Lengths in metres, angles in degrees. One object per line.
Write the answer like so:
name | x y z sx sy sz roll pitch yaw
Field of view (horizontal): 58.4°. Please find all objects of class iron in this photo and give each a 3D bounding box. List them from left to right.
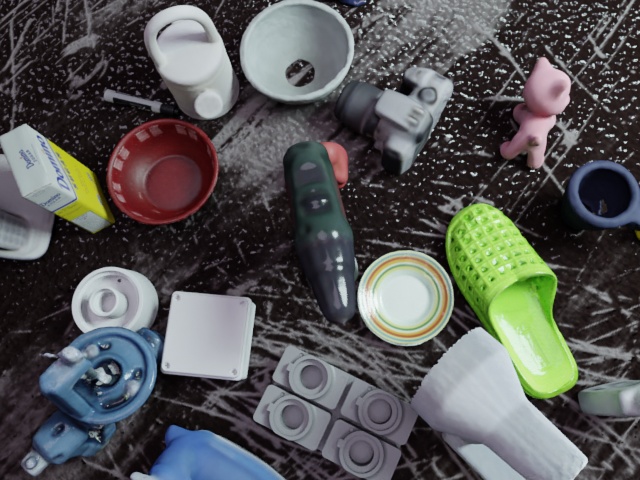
iron | -0.102 0.323 0.679 0.258 0.141 0.119 24 78 9

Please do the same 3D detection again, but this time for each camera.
camera | 0.100 -0.190 0.818 0.136 0.101 0.143 30 79 10

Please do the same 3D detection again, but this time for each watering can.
watering can | -0.175 -0.249 0.799 0.101 0.194 0.172 -43 77 -7

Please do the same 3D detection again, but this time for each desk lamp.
desk lamp | 0.202 0.208 0.654 0.203 0.213 0.118 44 82 12

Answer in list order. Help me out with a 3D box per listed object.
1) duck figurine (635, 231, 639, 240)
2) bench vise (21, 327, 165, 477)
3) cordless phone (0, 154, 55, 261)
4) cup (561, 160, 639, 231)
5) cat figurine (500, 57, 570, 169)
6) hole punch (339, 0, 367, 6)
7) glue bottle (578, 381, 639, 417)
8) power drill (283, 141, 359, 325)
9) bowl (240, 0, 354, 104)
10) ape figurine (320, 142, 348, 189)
duck figurine | 0.488 -0.032 0.765 0.104 0.086 0.077 -12 76 0
bench vise | -0.277 0.195 0.680 0.121 0.220 0.207 19 78 8
cordless phone | -0.441 -0.056 0.770 0.094 0.185 0.147 0 76 3
cup | 0.376 -0.042 0.769 0.117 0.095 0.092 36 81 11
cat figurine | 0.307 -0.180 0.795 0.067 0.118 0.128 16 77 7
hole punch | 0.037 -0.437 0.887 0.108 0.091 0.101 25 79 9
glue bottle | 0.371 0.188 0.671 0.078 0.173 0.037 -12 75 0
power drill | 0.007 0.003 0.719 0.075 0.208 0.229 -14 76 0
bowl | -0.032 -0.269 0.858 0.167 0.075 0.167 -1 76 3
ape figurine | 0.008 -0.110 0.807 0.076 0.092 0.077 -44 78 -8
